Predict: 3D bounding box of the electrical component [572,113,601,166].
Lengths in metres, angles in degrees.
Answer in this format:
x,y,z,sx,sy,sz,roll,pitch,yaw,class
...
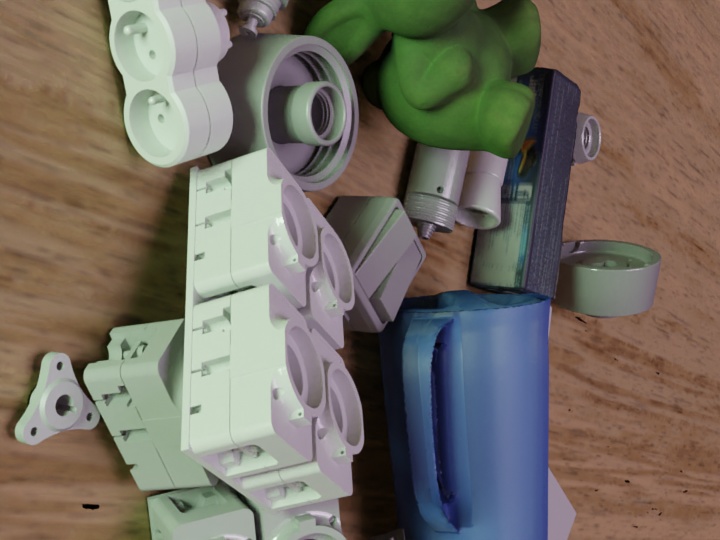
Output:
x,y,z,sx,sy,sz,roll,pitch,yaw,class
0.195,-0.125,1.023,0.066,0.055,0.048,55,51,-41,electrical component

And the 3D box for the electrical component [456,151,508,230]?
x,y,z,sx,sy,sz,roll,pitch,yaw,class
0.104,-0.073,0.918,0.044,0.044,0.065,40,58,-48,electrical component

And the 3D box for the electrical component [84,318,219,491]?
x,y,z,sx,sy,sz,roll,pitch,yaw,class
-0.109,0.078,0.619,0.050,0.056,0.089,-68,145,-55,electrical component

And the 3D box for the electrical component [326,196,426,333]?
x,y,z,sx,sy,sz,roll,pitch,yaw,class
0.000,0.000,0.766,0.096,0.061,0.061,-58,136,-32,electrical component

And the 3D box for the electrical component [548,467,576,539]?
x,y,z,sx,sy,sz,roll,pitch,yaw,class
0.131,0.257,0.970,0.089,0.062,0.150,56,51,-40,electrical component

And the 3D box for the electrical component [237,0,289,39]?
x,y,z,sx,sy,sz,roll,pitch,yaw,class
-0.059,-0.183,0.684,0.040,0.040,0.078,39,63,-48,electrical component

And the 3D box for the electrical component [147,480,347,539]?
x,y,z,sx,sy,sz,roll,pitch,yaw,class
-0.063,0.226,0.669,0.105,0.060,0.186,-10,103,-24,electrical component

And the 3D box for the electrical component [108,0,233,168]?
x,y,z,sx,sy,sz,roll,pitch,yaw,class
-0.101,-0.135,0.622,0.074,0.052,0.138,-28,116,-49,electrical component

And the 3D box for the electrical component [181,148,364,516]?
x,y,z,sx,sy,sz,roll,pitch,yaw,class
-0.049,0.033,0.631,0.105,0.060,0.186,52,28,-51,electrical component

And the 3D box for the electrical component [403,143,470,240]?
x,y,z,sx,sy,sz,roll,pitch,yaw,class
0.059,-0.064,0.854,0.043,0.043,0.081,28,72,-51,electrical component

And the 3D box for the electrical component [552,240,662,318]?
x,y,z,sx,sy,sz,roll,pitch,yaw,class
0.239,0.013,1.058,0.108,0.108,0.060,-22,117,-51,electrical component

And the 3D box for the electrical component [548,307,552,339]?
x,y,z,sx,sy,sz,roll,pitch,yaw,class
0.128,0.072,0.947,0.061,0.062,0.096,12,84,-54,electrical component

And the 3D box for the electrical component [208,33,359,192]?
x,y,z,sx,sy,sz,roll,pitch,yaw,class
-0.044,-0.100,0.696,0.108,0.060,0.108,-8,100,-53,electrical component
